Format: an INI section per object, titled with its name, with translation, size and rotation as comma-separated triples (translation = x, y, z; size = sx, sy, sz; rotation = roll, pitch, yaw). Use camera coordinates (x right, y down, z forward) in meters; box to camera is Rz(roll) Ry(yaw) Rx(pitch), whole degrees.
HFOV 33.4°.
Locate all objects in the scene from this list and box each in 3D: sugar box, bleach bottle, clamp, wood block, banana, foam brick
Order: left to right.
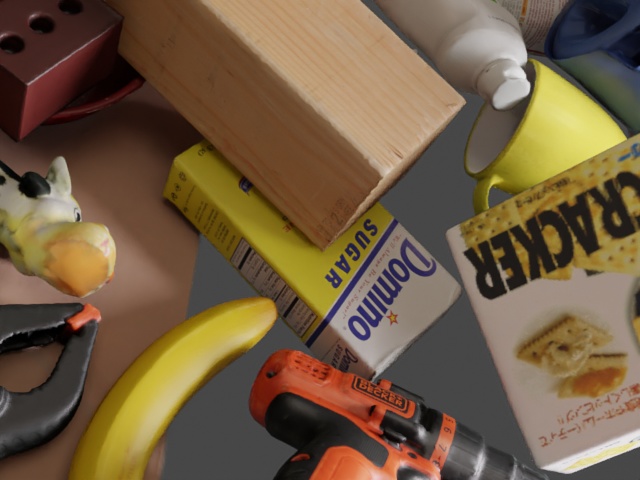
[clamp]
translation = -0.188, 0.080, 0.543
size = 0.120, 0.039, 0.171
rotation = 44, 49, -5
[foam brick]
translation = -0.157, -0.104, 0.594
size = 0.053, 0.051, 0.078
rotation = 40, 55, 7
[banana]
translation = -0.086, 0.099, 0.572
size = 0.069, 0.037, 0.197
rotation = 27, 53, -6
[wood block]
translation = -0.030, -0.107, 0.625
size = 0.206, 0.090, 0.090
rotation = 45, 53, 5
[sugar box]
translation = -0.004, 0.001, 0.657
size = 0.176, 0.048, 0.093
rotation = 44, 55, 11
[bleach bottle]
translation = 0.068, -0.184, 0.747
size = 0.102, 0.068, 0.251
rotation = 7, 42, -38

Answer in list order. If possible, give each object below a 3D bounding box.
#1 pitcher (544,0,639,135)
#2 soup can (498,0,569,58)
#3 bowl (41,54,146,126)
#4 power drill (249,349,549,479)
[pitcher]
translation = 0.286, -0.105, 0.750
size = 0.242, 0.145, 0.149
rotation = 41, 80, -17
[soup can]
translation = 0.158, -0.175, 0.811
size = 0.102, 0.069, 0.068
rotation = 6, 58, -16
[bowl]
translation = -0.180, -0.127, 0.667
size = 0.162, 0.055, 0.162
rotation = 9, 57, -14
[power drill]
translation = 0.037, 0.135, 0.529
size = 0.184, 0.057, 0.187
rotation = 23, 17, 2
